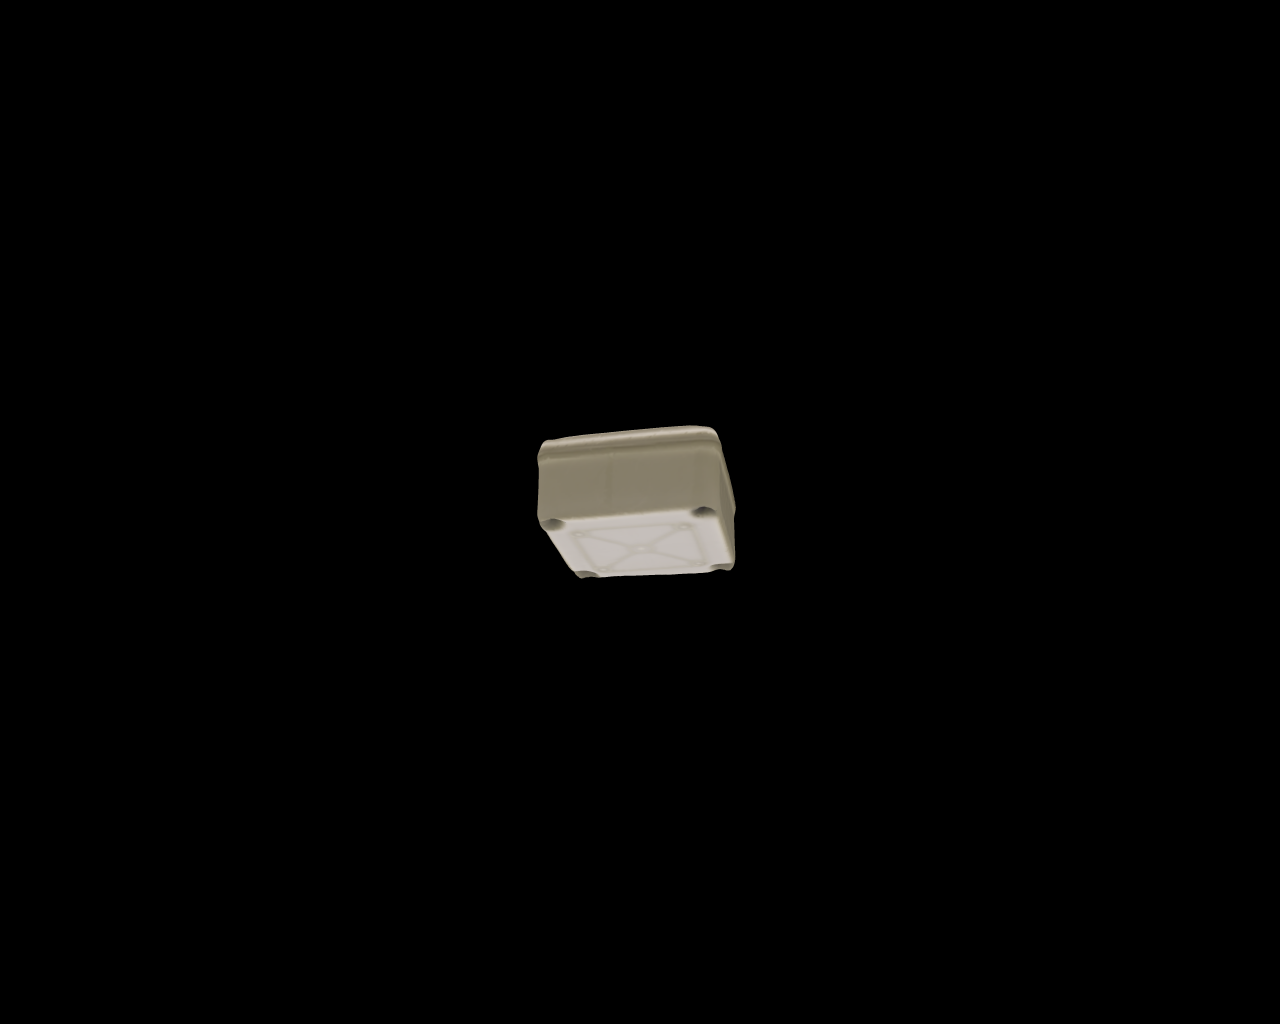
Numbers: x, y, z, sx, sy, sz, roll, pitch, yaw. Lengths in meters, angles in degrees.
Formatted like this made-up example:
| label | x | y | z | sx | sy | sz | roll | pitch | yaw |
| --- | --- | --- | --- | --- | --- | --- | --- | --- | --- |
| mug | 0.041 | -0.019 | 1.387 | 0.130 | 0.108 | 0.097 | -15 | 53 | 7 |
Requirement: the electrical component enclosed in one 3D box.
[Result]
| label | x | y | z | sx | sy | sz | roll | pitch | yaw |
| --- | --- | --- | --- | --- | --- | --- | --- | --- | --- |
| electrical component | 0.001 | -0.003 | 0.650 | 0.109 | 0.056 | 0.108 | -4 | -23 | 9 |
